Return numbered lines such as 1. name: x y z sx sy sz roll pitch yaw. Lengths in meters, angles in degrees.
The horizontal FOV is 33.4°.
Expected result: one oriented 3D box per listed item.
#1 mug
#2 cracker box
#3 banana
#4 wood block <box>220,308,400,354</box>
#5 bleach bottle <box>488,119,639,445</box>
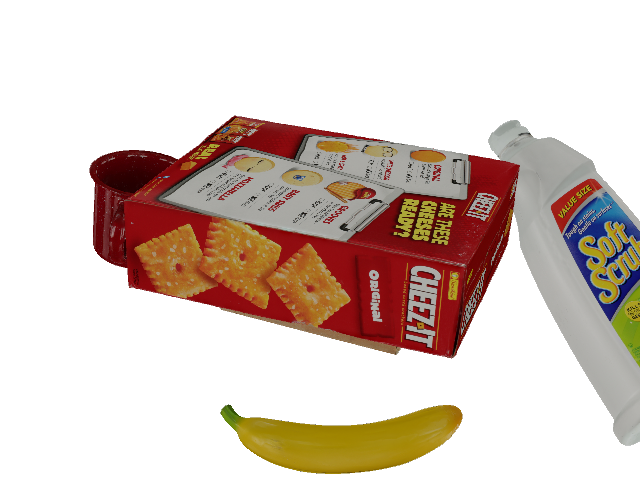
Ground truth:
1. mug: -0.168 -0.021 0.970 0.093 0.081 0.117 10 29 1
2. cracker box: 0.006 -0.009 0.692 0.214 0.072 0.164 12 28 17
3. banana: 0.022 0.153 0.837 0.197 0.037 0.069 3 41 -10
4. wood block: 0.003 0.046 1.176 0.206 0.091 0.090 14 23 17
5. bleach bottle: 0.193 0.016 0.774 0.102 0.251 0.068 -21 -27 -18
